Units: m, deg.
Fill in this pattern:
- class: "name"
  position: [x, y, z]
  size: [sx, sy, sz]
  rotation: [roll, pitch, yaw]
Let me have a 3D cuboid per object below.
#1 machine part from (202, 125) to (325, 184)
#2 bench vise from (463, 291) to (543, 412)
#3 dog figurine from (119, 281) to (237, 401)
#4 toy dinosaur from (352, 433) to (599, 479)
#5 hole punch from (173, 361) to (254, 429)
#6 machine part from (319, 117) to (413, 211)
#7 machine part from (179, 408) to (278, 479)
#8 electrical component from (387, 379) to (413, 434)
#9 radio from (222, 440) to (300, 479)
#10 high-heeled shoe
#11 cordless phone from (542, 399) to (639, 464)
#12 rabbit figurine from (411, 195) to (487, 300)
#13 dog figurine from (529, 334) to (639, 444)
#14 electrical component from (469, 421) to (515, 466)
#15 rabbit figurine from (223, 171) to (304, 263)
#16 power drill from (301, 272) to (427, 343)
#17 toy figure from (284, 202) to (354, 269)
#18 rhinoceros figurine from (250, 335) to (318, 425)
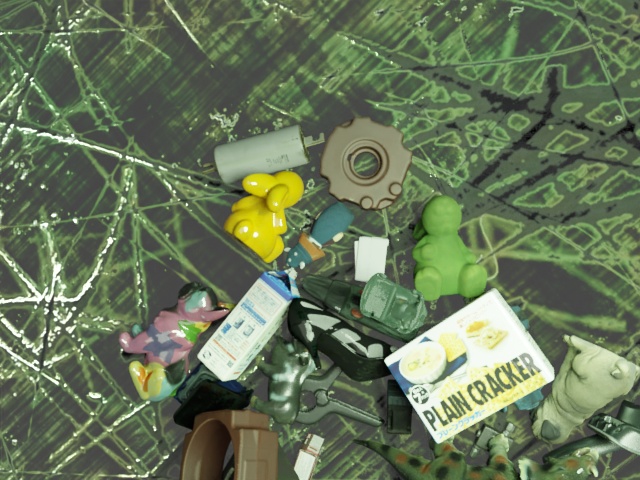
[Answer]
- class: "machine part"
  position: [-0.109, -0.161, 1.016]
  size: [0.243, 0.079, 0.079]
  rotation: [-12, 89, 7]
- class: "bench vise"
  position: [0.270, 0.217, 0.952]
  size: [0.241, 0.129, 0.223]
  rotation: [-27, 88, 0]
- class: "dog figurine"
  position: [-0.258, 0.188, 1.029]
  size: [0.219, 0.108, 0.191]
  rotation: [-22, 87, 5]
- class: "toy dinosaur"
  position: [0.249, 0.408, 0.902]
  size: [0.405, 0.192, 0.131]
  rotation: [-2, 93, 10]
- class: "hole punch"
  position: [-0.214, 0.307, 1.042]
  size: [0.115, 0.092, 0.142]
  rotation: [38, 93, -28]
- class: "machine part"
  position: [0.085, -0.142, 1.002]
  size: [0.179, 0.056, 0.179]
  rotation: [0, 89, 8]
- class: "machine part"
  position: [-0.158, 0.399, 0.922]
  size: [0.201, 0.087, 0.201]
  rotation: [-24, 56, 43]
- class: "electrical component"
  position: [0.147, 0.285, 0.983]
  size: [0.048, 0.075, 0.119]
  rotation: [1, 105, 6]
- class: "radio"
  position: [-0.138, 0.481, 0.988]
  size: [0.073, 0.131, 0.229]
  rotation: [22, 106, -37]
- class: "high-heeled shoe"
  position: [0.055, 0.176, 0.991]
  size: [0.086, 0.248, 0.145]
  rotation: [-53, 41, 36]
- class: "cordless phone"
  position: [0.475, 0.350, 0.911]
  size: [0.184, 0.146, 0.088]
  rotation: [-23, 79, 5]
- class: "rabbit figurine"
  position: [0.219, 0.002, 0.936]
  size: [0.121, 0.159, 0.170]
  rotation: [-2, 106, 6]
- class: "dog figurine"
  position: [0.439, 0.271, 0.909]
  size: [0.121, 0.172, 0.190]
  rotation: [27, 87, 17]
- class: "electrical component"
  position: [0.320, 0.371, 0.995]
  size: [0.063, 0.021, 0.094]
  rotation: [28, 96, 7]
- class: "rabbit figurine"
  position: [-0.100, -0.065, 0.994]
  size: [0.122, 0.162, 0.173]
  rotation: [38, 78, 17]
- class: "power drill"
  position: [0.081, 0.111, 0.933]
  size: [0.232, 0.207, 0.086]
  rotation: [26, 71, -5]
- class: "toy figure"
  position: [-0.002, -0.002, 1.015]
  size: [0.154, 0.064, 0.057]
  rotation: [-46, 123, 11]
- class: "rhinoceros figurine"
  position: [-0.059, 0.241, 0.996]
  size: [0.112, 0.073, 0.190]
  rotation: [-3, 62, 33]
